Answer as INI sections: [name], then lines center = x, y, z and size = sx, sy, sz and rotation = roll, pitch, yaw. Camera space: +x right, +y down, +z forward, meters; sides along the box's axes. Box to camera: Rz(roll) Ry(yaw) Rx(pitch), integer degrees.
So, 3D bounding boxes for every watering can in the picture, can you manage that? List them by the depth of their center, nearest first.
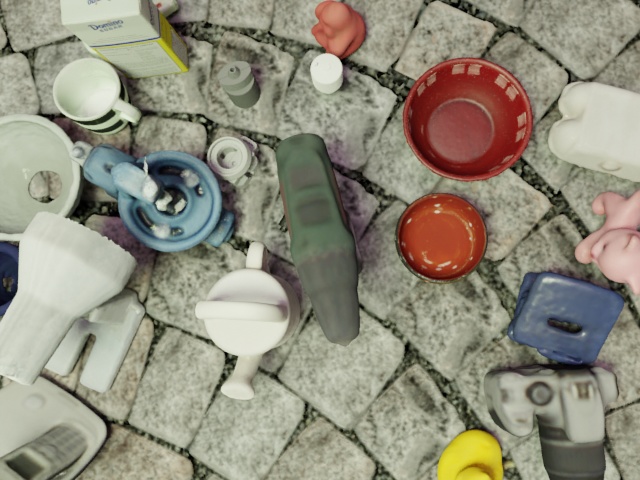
[watering can]
center = -0.080, 0.091, 0.660
size = 0.101, 0.194, 0.173
rotation = -17, 83, 2

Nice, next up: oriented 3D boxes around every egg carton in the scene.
[egg carton]
center = 0.368, -0.135, 0.720
size = 0.150, 0.069, 0.107
rotation = 15, 85, 5

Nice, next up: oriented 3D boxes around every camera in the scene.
[camera]
center = 0.278, 0.218, 0.672
size = 0.143, 0.101, 0.137
rotation = -6, 83, 3

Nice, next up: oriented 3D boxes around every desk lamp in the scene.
[desk lamp]
center = -0.285, 0.082, 0.664
size = 0.118, 0.213, 0.203
rotation = 21, 86, 6

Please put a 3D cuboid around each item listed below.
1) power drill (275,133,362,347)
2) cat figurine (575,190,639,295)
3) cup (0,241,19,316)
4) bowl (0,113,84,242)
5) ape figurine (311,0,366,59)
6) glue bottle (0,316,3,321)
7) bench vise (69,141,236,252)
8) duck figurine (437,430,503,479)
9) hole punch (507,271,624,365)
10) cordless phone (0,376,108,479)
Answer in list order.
[power drill]
center = 0.006, 0.002, 0.658
size = 0.075, 0.208, 0.230
rotation = -15, 83, 2
[cat figurine]
center = 0.363, -0.001, 0.682
size = 0.067, 0.118, 0.128
rotation = 19, 85, 6
[cup]
center = -0.401, 0.045, 0.735
size = 0.117, 0.095, 0.092
rotation = 30, 86, 6
[bowl]
center = -0.381, -0.077, 0.758
size = 0.167, 0.075, 0.167
rotation = 0, 84, 4
[ape figurine]
center = 0.022, -0.280, 0.746
size = 0.076, 0.092, 0.078
rotation = 3, 84, 4
[glue bottle]
center = -0.457, 0.086, 0.695
size = 0.078, 0.173, 0.037
rotation = 42, 88, 7
[bench vise]
center = -0.216, -0.055, 0.672
size = 0.207, 0.220, 0.121
rotation = 10, 84, 5
[duck figurine]
center = 0.183, 0.282, 0.678
size = 0.077, 0.086, 0.105
rotation = 23, 86, 6
[hole punch]
center = 0.293, 0.095, 0.689
size = 0.108, 0.091, 0.101
rotation = 17, 85, 5
[cordless phone]
center = -0.351, 0.235, 0.666
size = 0.147, 0.185, 0.094
rotation = 30, 87, 7
